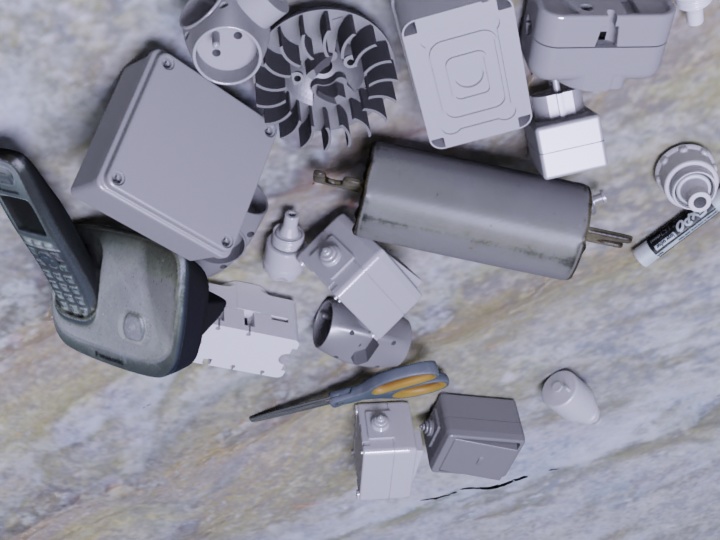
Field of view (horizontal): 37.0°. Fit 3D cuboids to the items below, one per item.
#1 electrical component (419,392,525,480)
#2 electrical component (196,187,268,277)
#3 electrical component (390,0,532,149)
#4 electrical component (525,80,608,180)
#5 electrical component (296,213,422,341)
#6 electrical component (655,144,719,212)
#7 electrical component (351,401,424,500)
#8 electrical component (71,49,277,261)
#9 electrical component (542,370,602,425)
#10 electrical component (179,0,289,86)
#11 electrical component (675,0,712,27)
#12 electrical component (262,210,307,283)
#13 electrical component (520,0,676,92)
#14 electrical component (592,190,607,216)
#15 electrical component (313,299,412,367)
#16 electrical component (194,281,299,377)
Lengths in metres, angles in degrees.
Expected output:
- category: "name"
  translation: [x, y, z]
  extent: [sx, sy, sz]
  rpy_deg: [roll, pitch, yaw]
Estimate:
- category: "electrical component"
  translation: [0.105, 0.164, 1.054]
  extent: [0.096, 0.061, 0.061]
  rpy_deg: [7, 133, -15]
- category: "electrical component"
  translation: [-0.125, -0.041, 0.832]
  extent: [0.079, 0.044, 0.077]
  rpy_deg: [25, 126, -27]
- category: "electrical component"
  translation: [0.071, -0.150, 0.746]
  extent: [0.078, 0.057, 0.113]
  rpy_deg: [-14, 134, 6]
- category: "electrical component"
  translation: [0.147, -0.114, 0.793]
  extent: [0.047, 0.065, 0.076]
  rpy_deg: [-12, 105, 4]
- category: "electrical component"
  translation: [0.000, 0.000, 0.861]
  extent: [0.061, 0.062, 0.096]
  rpy_deg: [-45, 141, -2]
- category: "electrical component"
  translation: [0.261, -0.067, 0.848]
  extent: [0.048, 0.062, 0.048]
  rpy_deg: [1, 121, 2]
- category: "electrical component"
  translation: [0.027, 0.172, 1.050]
  extent: [0.061, 0.061, 0.096]
  rpy_deg: [-2, 134, -6]
- category: "electrical component"
  translation: [-0.127, -0.077, 0.748]
  extent: [0.109, 0.108, 0.056]
  rpy_deg: [31, 157, -32]
- category: "electrical component"
  translation: [0.211, 0.129, 1.050]
  extent: [0.040, 0.040, 0.078]
  rpy_deg: [-34, 129, 23]
- category: "electrical component"
  translation: [-0.073, -0.169, 0.692]
  extent: [0.079, 0.077, 0.044]
  rpy_deg: [-33, 129, 22]
- category: "electrical component"
  translation: [0.230, -0.195, 0.741]
  extent: [0.035, 0.035, 0.061]
  rpy_deg: [-16, 137, 7]
- category: "electrical component"
  translation: [-0.059, -0.021, 0.868]
  extent: [0.035, 0.035, 0.061]
  rpy_deg: [3, 131, -12]
- category: "electrical component"
  translation: [0.163, -0.164, 0.748]
  extent: [0.095, 0.053, 0.059]
  rpy_deg: [-2, 134, -7]
- category: "electrical component"
  translation: [0.161, -0.046, 0.872]
  extent: [0.078, 0.040, 0.040]
  rpy_deg: [-20, 133, 11]
- category: "electrical component"
  translation: [0.010, 0.043, 0.935]
  extent: [0.077, 0.043, 0.079]
  rpy_deg: [15, 130, -22]
- category: "electrical component"
  translation: [-0.102, 0.048, 0.914]
  extent: [0.089, 0.055, 0.050]
  rpy_deg: [13, 131, -20]
